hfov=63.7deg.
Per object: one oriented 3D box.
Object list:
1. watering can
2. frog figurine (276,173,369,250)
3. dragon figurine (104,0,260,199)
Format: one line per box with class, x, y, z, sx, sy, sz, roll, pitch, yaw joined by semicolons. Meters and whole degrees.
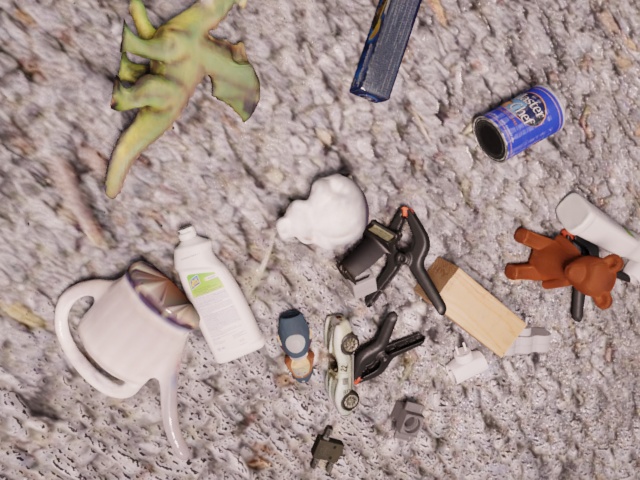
watering can;-0.290;0.186;0.872;0.348;0.104;0.223;43;95;2
frog figurine;0.003;-0.047;0.930;0.160;0.125;0.134;-14;123;-24
dragon figurine;-0.212;-0.256;0.854;0.242;0.124;0.405;6;107;-24
